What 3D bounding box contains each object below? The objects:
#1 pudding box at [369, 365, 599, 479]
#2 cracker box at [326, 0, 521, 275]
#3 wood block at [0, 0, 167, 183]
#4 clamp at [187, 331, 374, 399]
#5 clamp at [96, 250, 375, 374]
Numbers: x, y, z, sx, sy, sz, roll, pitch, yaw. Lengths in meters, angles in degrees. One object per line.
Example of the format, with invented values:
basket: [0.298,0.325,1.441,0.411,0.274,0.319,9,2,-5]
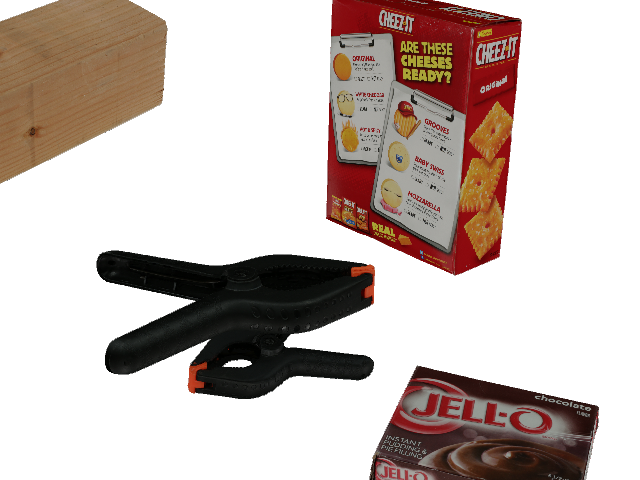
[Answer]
pudding box: [0.094,0.119,0.603,0.113,0.039,0.090,13,31,15]
cracker box: [0.085,-0.099,0.932,0.071,0.214,0.164,-19,31,-39]
wood block: [-0.236,-0.135,0.914,0.090,0.091,0.205,31,42,23]
clamp: [-0.048,0.098,1.002,0.171,0.039,0.120,-7,35,-22]
clamp: [-0.065,0.037,0.784,0.209,0.036,0.165,-8,25,-18]
